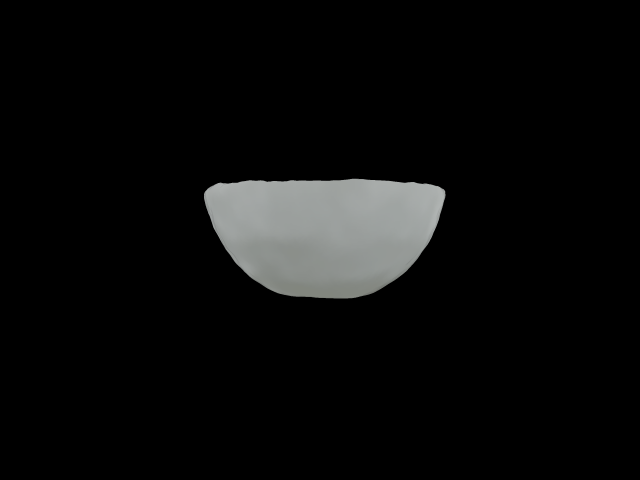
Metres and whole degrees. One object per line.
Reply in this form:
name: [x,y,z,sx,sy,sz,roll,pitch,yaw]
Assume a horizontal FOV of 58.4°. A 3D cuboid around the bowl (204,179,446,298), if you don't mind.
bowl: [0.004,0.001,0.400,0.167,0.075,0.167,0,0,0]
